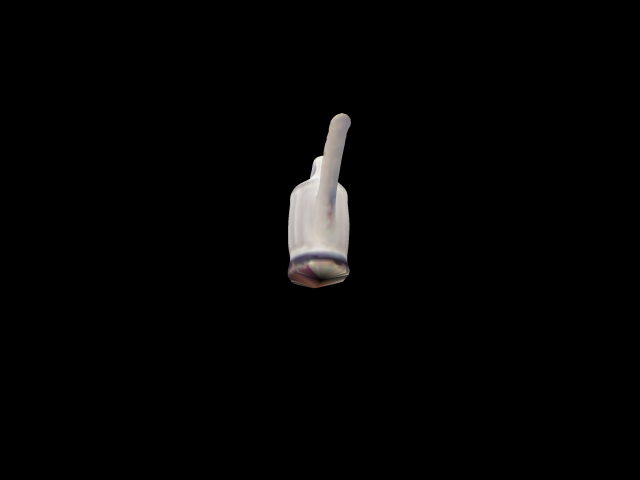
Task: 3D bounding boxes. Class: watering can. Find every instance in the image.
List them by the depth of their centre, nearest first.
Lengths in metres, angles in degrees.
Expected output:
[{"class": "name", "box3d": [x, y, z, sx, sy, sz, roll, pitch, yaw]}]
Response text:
[{"class": "watering can", "box3d": [0.003, -0.043, 0.850, 0.104, 0.228, 0.342, 2, -18, -7]}]
